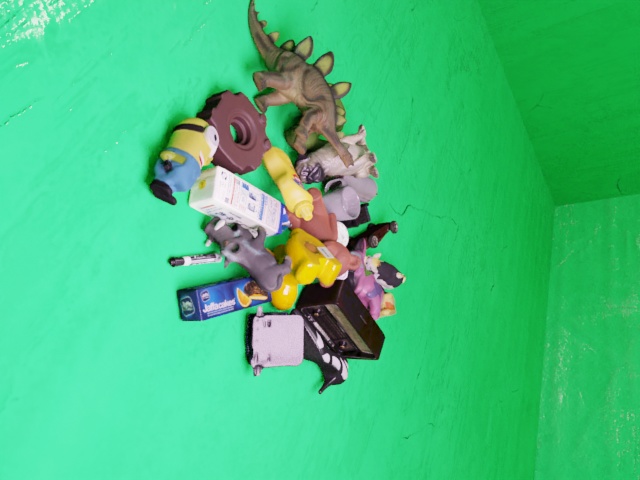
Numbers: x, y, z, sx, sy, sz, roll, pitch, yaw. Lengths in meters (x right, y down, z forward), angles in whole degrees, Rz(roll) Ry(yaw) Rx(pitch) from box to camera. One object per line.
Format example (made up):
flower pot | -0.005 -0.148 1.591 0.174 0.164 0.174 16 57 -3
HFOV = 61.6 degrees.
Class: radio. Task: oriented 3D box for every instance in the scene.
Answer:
radio | 0.051 0.195 1.288 0.229 0.131 0.073 56 43 -32

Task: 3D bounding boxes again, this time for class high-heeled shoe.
high-heeled shoe | 0.006 0.243 1.264 0.145 0.086 0.248 -41 120 -53

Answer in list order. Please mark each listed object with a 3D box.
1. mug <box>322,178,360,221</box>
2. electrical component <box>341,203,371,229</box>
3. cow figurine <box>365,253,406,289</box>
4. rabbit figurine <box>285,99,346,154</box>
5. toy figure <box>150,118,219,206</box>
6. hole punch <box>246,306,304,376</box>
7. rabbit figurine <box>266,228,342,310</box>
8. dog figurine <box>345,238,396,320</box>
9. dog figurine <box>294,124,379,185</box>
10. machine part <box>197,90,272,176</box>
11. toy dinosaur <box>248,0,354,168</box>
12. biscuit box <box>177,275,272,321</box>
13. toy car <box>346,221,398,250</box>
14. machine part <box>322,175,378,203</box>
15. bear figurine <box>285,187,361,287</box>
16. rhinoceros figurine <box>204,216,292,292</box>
mug | 0.033 -0.095 1.348 0.081 0.107 0.109 -5 83 -56
electrical component | 0.097 -0.065 1.459 0.119 0.075 0.047 -26 104 -56
cow figurine | 0.167 0.086 1.503 0.167 0.098 0.068 37 60 -45
rabbit figurine | -0.021 -0.275 1.335 0.170 0.121 0.158 -50 132 -25
toy figure | -0.253 -0.152 0.987 0.089 0.082 0.180 34 59 -11
hole punch | -0.101 0.206 1.129 0.116 0.092 0.142 4 89 -22
rabbit figurine | -0.067 0.070 1.154 0.162 0.173 0.122 42 27 22
dog figurine | 0.113 0.106 1.419 0.191 0.109 0.219 -6 85 -54
dog figurine | 0.034 -0.182 1.308 0.172 0.191 0.121 62 8 -66
machine part | -0.179 -0.224 1.127 0.179 0.056 0.179 14 71 -51
toy dinosaur | -0.056 -0.360 1.220 0.198 0.105 0.471 -36 86 -21
biscuit box | -0.182 0.110 1.047 0.202 0.059 0.062 -9 91 -54
toy car | 0.149 -0.010 1.506 0.202 0.089 0.053 -28 106 -54
machine part | 0.081 -0.154 1.452 0.243 0.079 0.079 14 72 -51
bear figurine | -0.001 -0.002 1.222 0.196 0.120 0.131 61 2 38
rhinoceros figurine | -0.145 0.028 1.057 0.190 0.073 0.112 43 40 1
